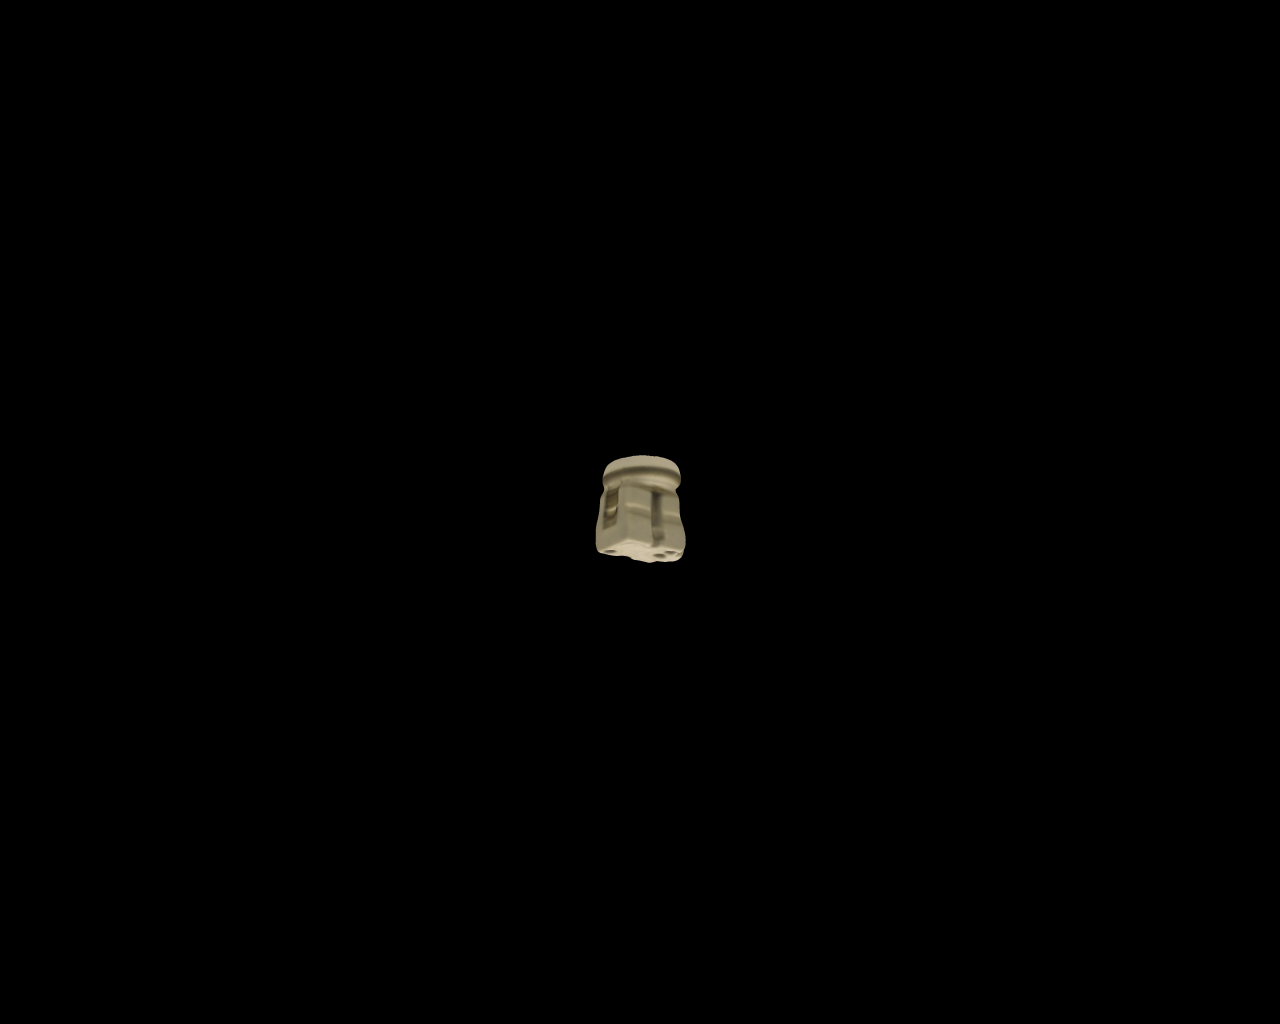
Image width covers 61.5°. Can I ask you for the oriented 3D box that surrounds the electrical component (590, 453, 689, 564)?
[{"bbox_3d":[0.001,-0.003,0.650,0.066,0.055,0.048,13,-22,-36],"label":"electrical component"}]
